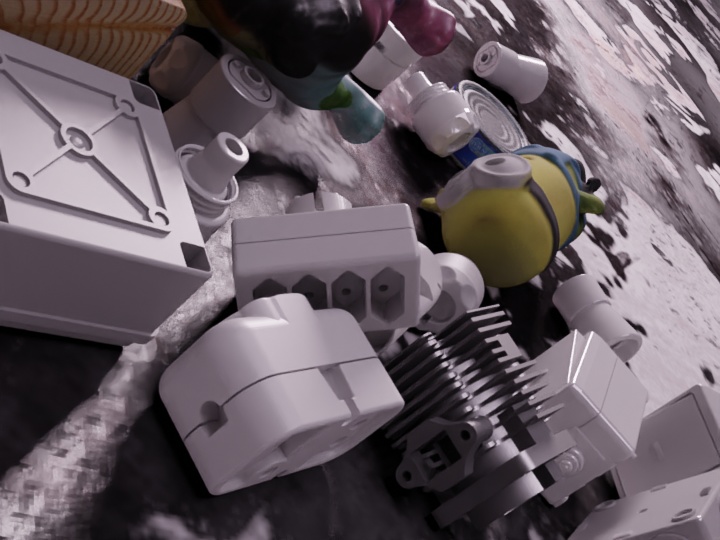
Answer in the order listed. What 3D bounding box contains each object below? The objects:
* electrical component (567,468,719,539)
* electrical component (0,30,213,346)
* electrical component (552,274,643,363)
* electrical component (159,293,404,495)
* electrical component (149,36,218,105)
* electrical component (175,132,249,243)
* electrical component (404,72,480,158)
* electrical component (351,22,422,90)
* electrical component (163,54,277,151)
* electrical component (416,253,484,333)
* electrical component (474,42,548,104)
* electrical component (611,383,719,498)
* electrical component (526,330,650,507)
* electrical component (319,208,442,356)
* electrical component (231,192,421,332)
[{"bbox_3d":[0.156,0.146,0.559,0.100,0.100,0.048,-17,82,-60],"label":"electrical component"},{"bbox_3d":[-0.125,-0.033,0.420,0.109,0.056,0.108,16,42,-46],"label":"electrical component"},{"bbox_3d":[0.167,0.036,0.771,0.044,0.044,0.065,17,37,-45],"label":"electrical component"},{"bbox_3d":[-0.034,0.049,0.452,0.095,0.054,0.059,-3,57,-56],"label":"electrical component"},{"bbox_3d":[-0.082,-0.097,0.583,0.061,0.035,0.035,36,31,-28],"label":"electrical component"},{"bbox_3d":[-0.076,-0.037,0.488,0.048,0.062,0.048,35,31,-25],"label":"electrical component"},{"bbox_3d":[0.056,-0.118,0.798,0.043,0.043,0.062,-7,59,-57],"label":"electrical component"},{"bbox_3d":[0.016,-0.167,0.796,0.055,0.047,0.055,35,31,-25],"label":"electrical component"},{"bbox_3d":[-0.073,-0.076,0.538,0.044,0.065,0.044,35,32,-26],"label":"electrical component"},{"bbox_3d":[0.052,0.010,0.635,0.043,0.043,0.062,47,27,-4],"label":"electrical component"},{"bbox_3d":[0.138,-0.186,1.003,0.065,0.044,0.044,17,42,-38],"label":"electrical component"},{"bbox_3d":[0.207,0.117,0.668,0.061,0.096,0.061,28,35,-34],"label":"electrical component"},{"bbox_3d":[0.120,0.084,0.620,0.061,0.062,0.096,48,28,-2],"label":"electrical component"},{"bbox_3d":[0.000,0.000,0.572,0.079,0.043,0.077,50,28,1],"label":"electrical component"},{"bbox_3d":[-0.018,-0.011,0.512,0.083,0.047,0.075,-5,44,-4],"label":"electrical component"}]
